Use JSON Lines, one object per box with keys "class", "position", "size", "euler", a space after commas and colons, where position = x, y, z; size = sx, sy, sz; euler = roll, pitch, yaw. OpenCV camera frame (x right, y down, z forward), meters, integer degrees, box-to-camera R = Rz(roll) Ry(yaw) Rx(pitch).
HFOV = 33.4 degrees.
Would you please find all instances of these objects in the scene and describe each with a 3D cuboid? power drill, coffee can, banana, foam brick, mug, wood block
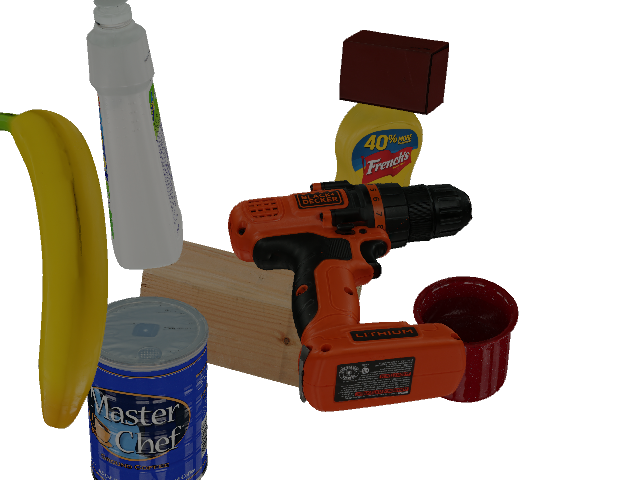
{"class": "power drill", "position": [0.038, 0.028, 0.741], "size": [0.184, 0.057, 0.188], "euler": [-7, 39, -9]}
{"class": "coffee can", "position": [-0.146, 0.133, 0.902], "size": [0.103, 0.140, 0.103], "euler": [2, 28, -2]}
{"class": "banana", "position": [-0.146, 0.003, 0.603], "size": [0.037, 0.198, 0.070], "euler": [1, -23, -36]}
{"class": "foam brick", "position": [0.060, -0.139, 0.877], "size": [0.078, 0.051, 0.052], "euler": [13, 24, 19]}
{"class": "mug", "position": [0.130, 0.085, 0.982], "size": [0.093, 0.081, 0.117], "euler": [-6, 39, -2]}
{"class": "wood block", "position": [-0.073, 0.076, 1.089], "size": [0.206, 0.091, 0.090], "euler": [14, 24, 10]}

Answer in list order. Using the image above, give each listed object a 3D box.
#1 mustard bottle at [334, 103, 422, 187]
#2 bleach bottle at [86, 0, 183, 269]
{"class": "mustard bottle", "position": [0.061, -0.092, 1.143], "size": [0.096, 0.192, 0.058], "euler": [-6, 32, -23]}
{"class": "bleach bottle", "position": [-0.169, -0.100, 0.952], "size": [0.068, 0.251, 0.102], "euler": [-7, 36, -6]}
